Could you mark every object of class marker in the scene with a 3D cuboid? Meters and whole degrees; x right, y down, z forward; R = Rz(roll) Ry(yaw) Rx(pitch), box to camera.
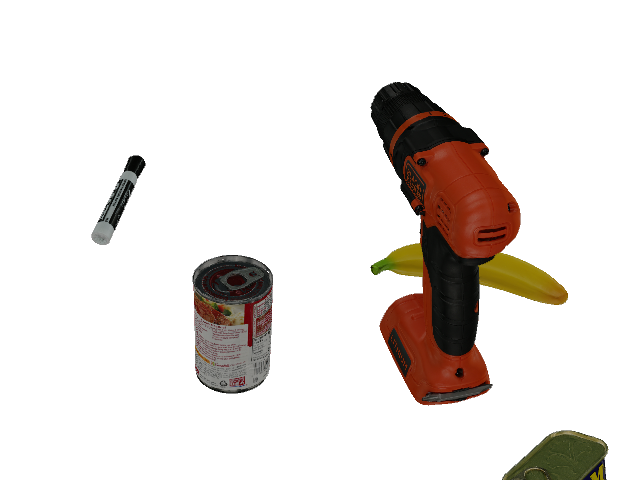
[{"bbox_3d":[-0.203,-0.044,1.082,0.020,0.121,0.020,8,-43,8],"label":"marker"}]

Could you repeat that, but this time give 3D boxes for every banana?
[{"bbox_3d":[0.153,0.033,1.095,0.198,0.037,0.069,7,37,10],"label":"banana"}]

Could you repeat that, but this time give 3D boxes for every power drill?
[{"bbox_3d":[0.074,0.003,0.729,0.057,0.188,0.184,-10,35,-11],"label":"power drill"}]

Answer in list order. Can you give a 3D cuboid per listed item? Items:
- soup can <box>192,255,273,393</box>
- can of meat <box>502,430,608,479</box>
[{"bbox_3d":[-0.076,0.073,0.923,0.068,0.102,0.068,2,34,-2],"label":"soup can"},{"bbox_3d":[0.204,0.225,0.908,0.058,0.084,0.101,10,29,43],"label":"can of meat"}]
